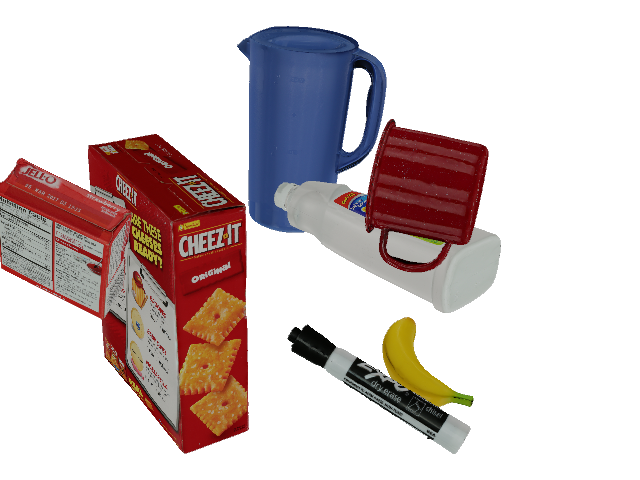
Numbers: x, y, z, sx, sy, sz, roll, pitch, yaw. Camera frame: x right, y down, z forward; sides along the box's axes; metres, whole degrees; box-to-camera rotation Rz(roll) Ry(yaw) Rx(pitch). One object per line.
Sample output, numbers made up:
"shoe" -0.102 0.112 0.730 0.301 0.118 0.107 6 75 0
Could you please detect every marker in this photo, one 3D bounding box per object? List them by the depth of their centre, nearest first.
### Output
"marker" 0.033 0.087 0.638 0.121 0.020 0.020 31 5 9

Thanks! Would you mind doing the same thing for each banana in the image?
"banana" 0.107 0.143 1.237 0.069 0.037 0.198 9 22 -21

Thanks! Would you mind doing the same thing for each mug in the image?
"mug" 0.083 -0.031 0.844 0.081 0.117 0.093 13 -11 10

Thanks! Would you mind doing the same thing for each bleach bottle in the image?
"bleach bottle" 0.050 -0.008 1.076 0.251 0.068 0.102 22 28 34

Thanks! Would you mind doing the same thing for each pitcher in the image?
"pitcher" -0.019 -0.136 1.323 0.144 0.243 0.149 -9 27 -29

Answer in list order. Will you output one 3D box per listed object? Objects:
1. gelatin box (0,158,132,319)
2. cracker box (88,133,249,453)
"gelatin box" -0.152 0.000 0.633 0.073 0.030 0.089 26 -36 4
"cracker box" -0.124 0.040 0.882 0.072 0.214 0.164 -15 33 -29
